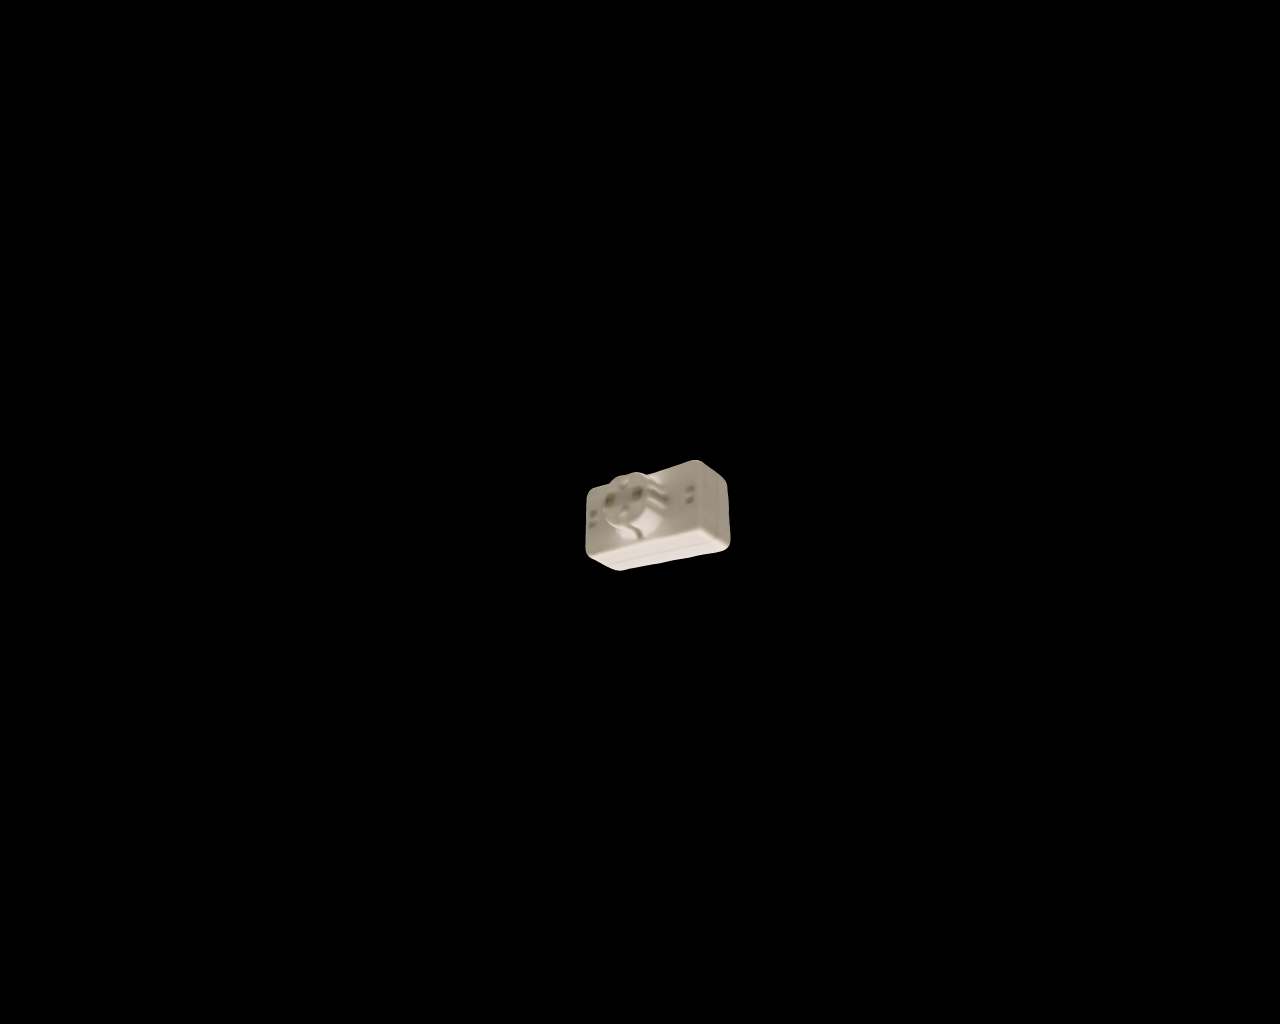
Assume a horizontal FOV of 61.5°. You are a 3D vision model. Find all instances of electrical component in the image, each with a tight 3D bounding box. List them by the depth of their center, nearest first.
[{"bbox_3d":[0.001,-0.003,0.650,0.083,0.047,0.075,-14,-27,29],"label":"electrical component"}]
